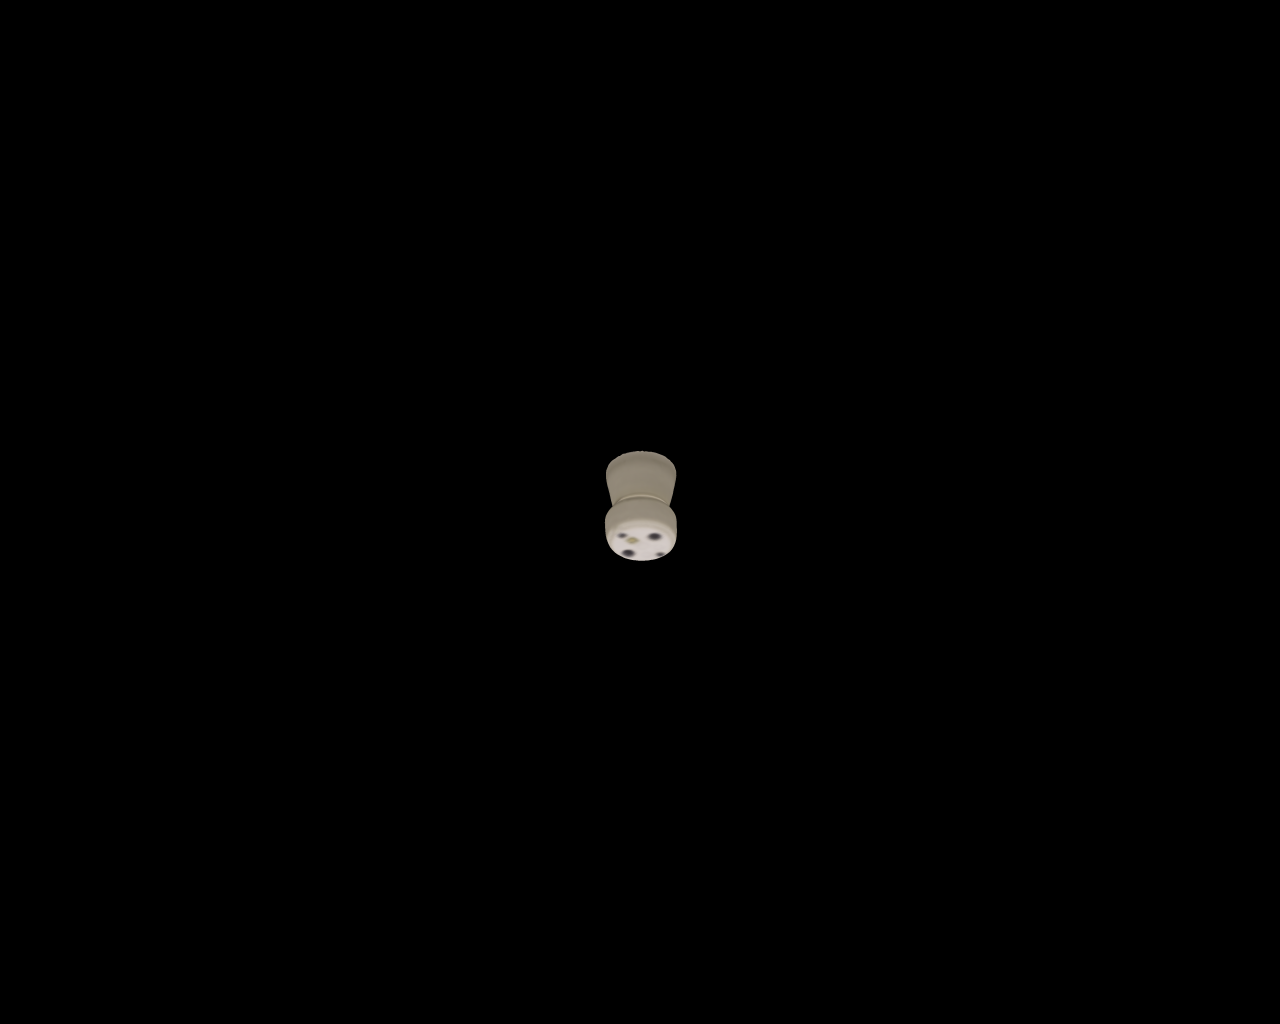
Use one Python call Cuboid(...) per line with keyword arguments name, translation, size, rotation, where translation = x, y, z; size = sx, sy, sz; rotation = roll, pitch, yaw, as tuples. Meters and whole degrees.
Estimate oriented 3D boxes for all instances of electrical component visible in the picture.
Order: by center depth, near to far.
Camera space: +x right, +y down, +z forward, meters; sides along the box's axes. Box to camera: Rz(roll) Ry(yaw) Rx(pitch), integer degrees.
Cuboid(name="electrical component", translation=(0.001, -0.003, 0.650), size=(0.045, 0.055, 0.044), rotation=(0, -35, 0))
